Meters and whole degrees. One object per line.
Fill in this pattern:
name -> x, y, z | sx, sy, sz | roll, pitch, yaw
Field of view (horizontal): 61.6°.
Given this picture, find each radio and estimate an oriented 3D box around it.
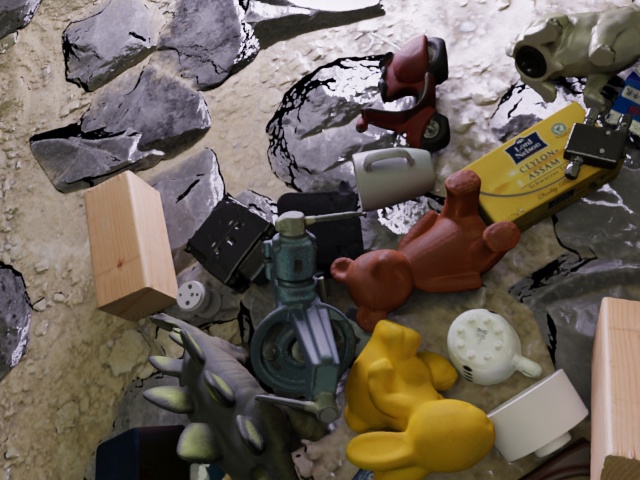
radio -> -0.223, 0.357, 0.666 | 0.131, 0.073, 0.229 | -30, 58, 39

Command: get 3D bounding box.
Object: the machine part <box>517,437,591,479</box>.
machine part -> 0.270, 0.315, 0.515 | 0.201, 0.087, 0.201 | -35, 62, 3

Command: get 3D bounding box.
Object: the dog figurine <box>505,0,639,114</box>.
dog figurine -> 0.368, -0.279, 0.713 | 0.172, 0.121, 0.190 | 39, 73, 25

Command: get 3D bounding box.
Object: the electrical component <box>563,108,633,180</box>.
electrical component -> 0.319, -0.107, 0.619 | 0.063, 0.021, 0.094 | 21, 77, 24

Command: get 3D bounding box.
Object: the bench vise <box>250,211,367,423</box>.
bench vise -> -0.014, 0.091, 0.584 | 0.129, 0.241, 0.223 | 6, 111, -14

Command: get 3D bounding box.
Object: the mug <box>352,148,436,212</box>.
mug -> 0.101, -0.093, 0.729 | 0.107, 0.109, 0.081 | -11, 61, 1

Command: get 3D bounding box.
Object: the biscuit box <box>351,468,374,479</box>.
biscuit box -> 0.020, 0.332, 0.573 | 0.059, 0.062, 0.203 | 29, 57, 26

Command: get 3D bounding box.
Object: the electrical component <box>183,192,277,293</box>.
electrical component -> -0.120, 0.009, 0.796 | 0.134, 0.058, 0.115 | 32, 86, 28

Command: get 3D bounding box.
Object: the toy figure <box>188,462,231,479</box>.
toy figure -> -0.144, 0.333, 0.681 | 0.064, 0.058, 0.154 | -27, 56, 54

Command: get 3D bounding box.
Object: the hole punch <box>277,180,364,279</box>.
hole punch -> -0.002, -0.002, 0.749 | 0.116, 0.092, 0.142 | -3, 66, -8

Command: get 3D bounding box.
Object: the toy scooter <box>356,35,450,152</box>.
toy scooter -> 0.119, -0.209, 0.782 | 0.135, 0.075, 0.184 | -3, 74, 21

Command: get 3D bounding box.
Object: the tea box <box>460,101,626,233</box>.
tea box -> 0.274, -0.082, 0.677 | 0.170, 0.068, 0.098 | -33, 63, 7

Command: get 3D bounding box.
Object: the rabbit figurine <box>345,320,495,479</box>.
rabbit figurine -> 0.098, 0.183, 0.567 | 0.162, 0.121, 0.173 | -43, 31, -15

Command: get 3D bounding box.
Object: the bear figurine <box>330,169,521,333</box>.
bear figurine -> 0.116, 0.018, 0.647 | 0.196, 0.131, 0.120 | -19, 61, -10

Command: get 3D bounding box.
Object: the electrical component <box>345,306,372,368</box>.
electrical component -> 0.040, 0.127, 0.694 | 0.119, 0.047, 0.075 | 23, 79, 27

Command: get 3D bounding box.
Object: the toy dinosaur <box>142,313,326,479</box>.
toy dinosaur -> -0.089, 0.212, 0.613 | 0.472, 0.198, 0.105 | 35, 88, 36
